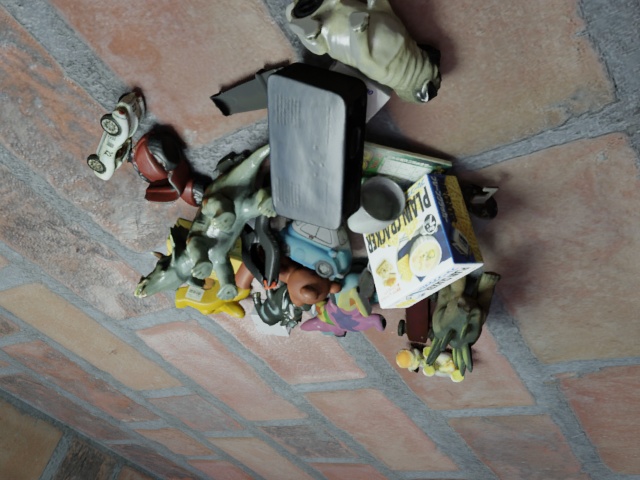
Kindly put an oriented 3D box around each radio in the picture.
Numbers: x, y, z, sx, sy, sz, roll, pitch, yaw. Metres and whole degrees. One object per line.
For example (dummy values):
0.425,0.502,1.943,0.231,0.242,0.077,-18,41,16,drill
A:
-0.005,-0.133,0.795,0.131,0.073,0.229,19,130,24,radio

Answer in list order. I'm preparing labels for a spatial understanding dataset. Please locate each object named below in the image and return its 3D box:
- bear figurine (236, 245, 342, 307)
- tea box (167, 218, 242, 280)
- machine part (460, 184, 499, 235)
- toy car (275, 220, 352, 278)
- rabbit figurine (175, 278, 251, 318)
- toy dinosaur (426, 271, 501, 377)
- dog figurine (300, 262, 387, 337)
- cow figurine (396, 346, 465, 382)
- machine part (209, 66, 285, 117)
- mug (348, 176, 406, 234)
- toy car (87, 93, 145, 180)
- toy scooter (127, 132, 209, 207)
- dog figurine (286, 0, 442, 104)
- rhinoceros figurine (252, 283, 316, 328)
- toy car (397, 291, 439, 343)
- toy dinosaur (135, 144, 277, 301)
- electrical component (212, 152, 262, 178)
-0.063,0.081,1.085,0.196,0.120,0.131,40,121,24,bear figurine
-0.241,0.028,1.168,0.170,0.068,0.098,17,141,1,tea box
0.230,-0.019,0.943,0.079,0.079,0.243,24,139,-9,machine part
-0.002,-0.003,1.035,0.162,0.109,0.102,27,113,5,toy car
-0.247,0.125,1.271,0.162,0.122,0.173,10,155,-4,rabbit figurine
0.264,0.155,1.041,0.105,0.198,0.471,17,175,16,toy dinosaur
0.040,0.141,1.174,0.219,0.108,0.191,-13,130,36,dog figurine
0.268,0.293,1.299,0.167,0.068,0.098,10,170,10,cow figurine
-0.104,-0.227,0.848,0.139,0.039,0.084,-6,141,23,machine part
0.075,-0.049,0.907,0.109,0.081,0.107,1,160,-15,mug
-0.362,-0.183,0.959,0.056,0.073,0.201,33,138,-14,toy car
-0.299,-0.121,1.010,0.135,0.075,0.183,-8,139,26,toy scooter
0.062,-0.255,0.723,0.173,0.121,0.190,30,173,39,dog figurine
-0.082,0.144,1.196,0.073,0.112,0.190,0,163,-36,rhinoceros figurine
0.212,0.152,1.166,0.089,0.053,0.201,4,135,16,toy car
-0.181,-0.039,0.970,0.131,0.192,0.404,21,110,-41,toy dinosaur
-0.154,-0.128,0.991,0.094,0.021,0.063,-22,128,37,electrical component
